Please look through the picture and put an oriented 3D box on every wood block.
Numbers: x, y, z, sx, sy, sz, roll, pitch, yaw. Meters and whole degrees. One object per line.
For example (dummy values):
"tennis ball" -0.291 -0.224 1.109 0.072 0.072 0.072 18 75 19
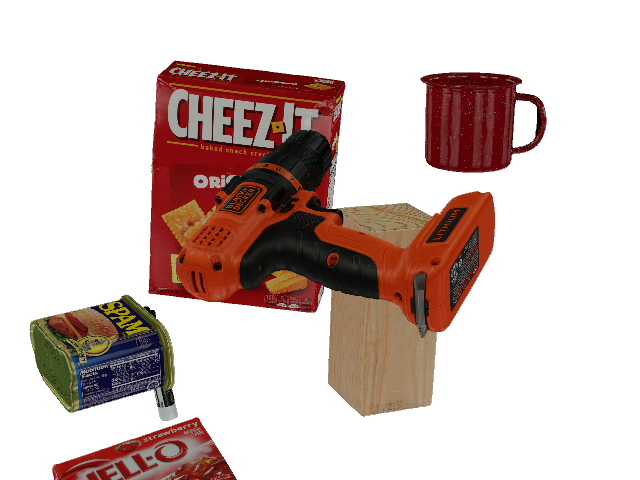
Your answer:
"wood block" 0.069 0.072 1.152 0.090 0.206 0.091 -5 19 -23

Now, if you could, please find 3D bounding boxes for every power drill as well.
"power drill" 0.019 -0.011 0.730 0.188 0.057 0.184 10 41 25

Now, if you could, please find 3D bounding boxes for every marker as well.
"marker" -0.167 0.126 1.093 0.020 0.121 0.020 -10 13 2

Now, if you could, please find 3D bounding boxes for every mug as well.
"mug" 0.151 -0.110 0.994 0.117 0.081 0.093 3 17 12

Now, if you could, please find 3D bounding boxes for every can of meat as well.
"can of meat" -0.177 0.090 0.855 0.083 0.057 0.102 -13 24 -29

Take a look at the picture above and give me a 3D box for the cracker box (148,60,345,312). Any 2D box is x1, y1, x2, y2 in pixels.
"cracker box" -0.071 -0.047 0.989 0.164 0.214 0.072 7 22 4

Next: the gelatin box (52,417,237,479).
"gelatin box" -0.094 0.138 0.584 0.089 0.030 0.073 -15 28 -20
